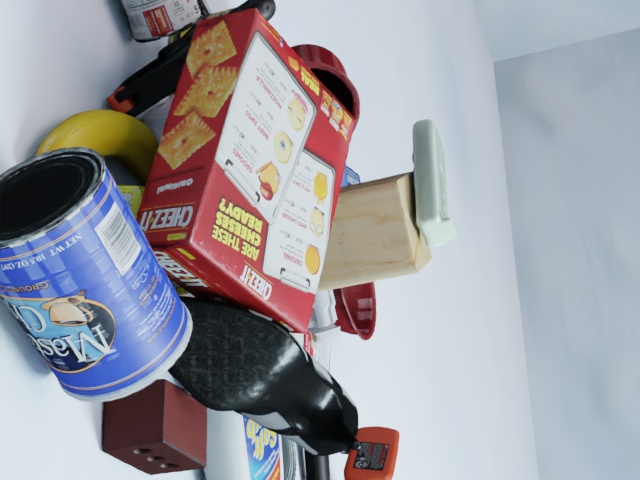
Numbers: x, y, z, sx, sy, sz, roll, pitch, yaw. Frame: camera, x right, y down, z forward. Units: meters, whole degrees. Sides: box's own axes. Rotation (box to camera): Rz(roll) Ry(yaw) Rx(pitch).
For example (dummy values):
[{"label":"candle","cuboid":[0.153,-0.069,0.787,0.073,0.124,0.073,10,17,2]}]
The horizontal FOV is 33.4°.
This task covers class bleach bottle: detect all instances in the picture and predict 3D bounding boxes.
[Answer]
[{"label":"bleach bottle","cuboid":[-0.069,0.182,0.966,0.102,0.068,0.251,-16,96,-65]}]

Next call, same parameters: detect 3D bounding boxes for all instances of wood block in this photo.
[{"label":"wood block","cuboid":[-0.007,0.002,1.034,0.090,0.206,0.090,-29,107,-72]}]

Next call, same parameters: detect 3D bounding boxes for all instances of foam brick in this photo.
[{"label":"foam brick","cuboid":[-0.126,0.146,0.826,0.078,0.053,0.051,50,34,-56]}]

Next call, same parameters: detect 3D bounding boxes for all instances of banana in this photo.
[{"label":"banana","cuboid":[-0.170,-0.071,0.850,0.197,0.037,0.069,8,73,-72]}]

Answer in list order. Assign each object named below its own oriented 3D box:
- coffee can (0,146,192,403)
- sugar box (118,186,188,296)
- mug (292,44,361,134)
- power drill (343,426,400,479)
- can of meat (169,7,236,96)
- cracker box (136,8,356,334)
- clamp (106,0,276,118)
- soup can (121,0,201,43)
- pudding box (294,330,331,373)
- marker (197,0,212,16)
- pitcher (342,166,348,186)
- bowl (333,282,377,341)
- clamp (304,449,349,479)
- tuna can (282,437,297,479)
[{"label":"coffee can","cuboid":[-0.160,0.024,0.712,0.102,0.103,0.140,-79,152,-50]},{"label":"sugar box","cuboid":[-0.131,0.000,0.896,0.176,0.048,0.093,-10,103,-75]},{"label":"mug","cuboid":[-0.017,-0.128,1.025,0.117,0.093,0.081,-61,-164,23]},{"label":"power drill","cuboid":[0.069,0.319,1.270,0.184,0.057,0.188,-67,155,-63]},{"label":"can of meat","cuboid":[-0.101,-0.181,1.056,0.057,0.084,0.102,60,25,-47]},{"label":"cracker box","cuboid":[-0.057,-0.052,0.868,0.164,0.072,0.213,43,52,-46]},{"label":"clamp","cuboid":[-0.114,-0.162,0.936,0.039,0.120,0.171,51,49,-16]},{"label":"soup can","cuboid":[-0.154,-0.236,0.952,0.068,0.069,0.102,-72,147,-58]},{"label":"pudding box","cuboid":[-0.038,0.126,1.089,0.113,0.039,0.090,35,43,-34]},{"label":"marker","cuboid":[-0.121,-0.235,1.136,0.121,0.020,0.020,62,24,-43]},{"label":"pitcher","cuboid":[-0.033,-0.071,1.159,0.149,0.145,0.243,-7,89,-60]},{"label":"bowl","cuboid":[0.022,0.051,1.348,0.162,0.055,0.162,-11,90,-73]},{"label":"clamp","cuboid":[-0.005,0.211,1.194,0.164,0.036,0.210,-71,148,-57]},{"label":"tuna can","cuboid":[-0.054,0.209,1.047,0.086,0.034,0.086,-11,90,-73]}]
